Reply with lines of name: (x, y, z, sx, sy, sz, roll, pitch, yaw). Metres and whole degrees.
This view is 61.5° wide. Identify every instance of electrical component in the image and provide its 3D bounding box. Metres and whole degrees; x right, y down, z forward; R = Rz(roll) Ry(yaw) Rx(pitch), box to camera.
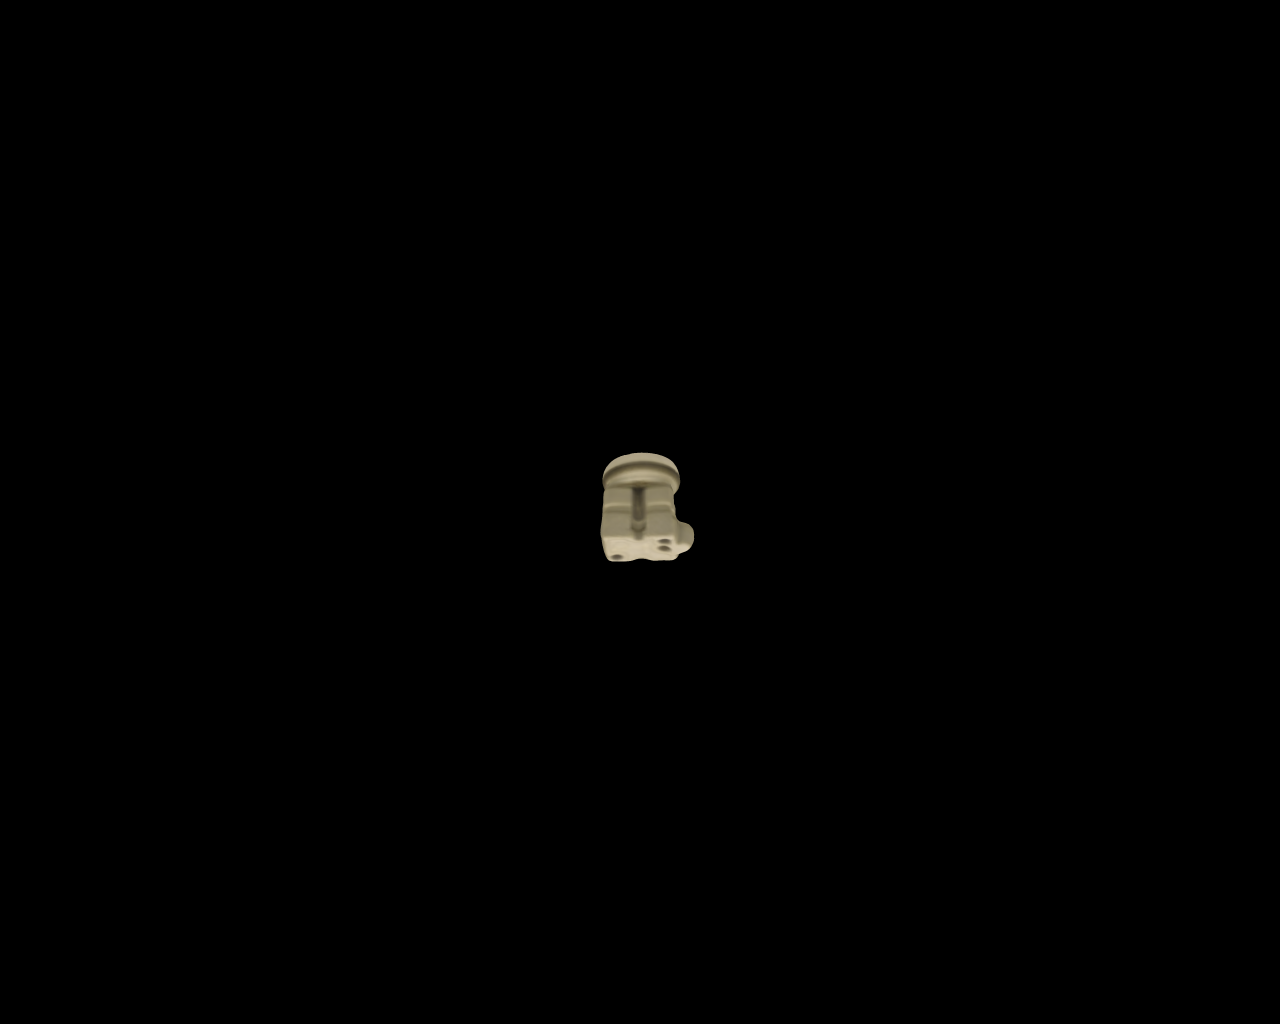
electrical component: (0.001, -0.003, 0.650, 0.066, 0.055, 0.048, -1, -28, 2)
